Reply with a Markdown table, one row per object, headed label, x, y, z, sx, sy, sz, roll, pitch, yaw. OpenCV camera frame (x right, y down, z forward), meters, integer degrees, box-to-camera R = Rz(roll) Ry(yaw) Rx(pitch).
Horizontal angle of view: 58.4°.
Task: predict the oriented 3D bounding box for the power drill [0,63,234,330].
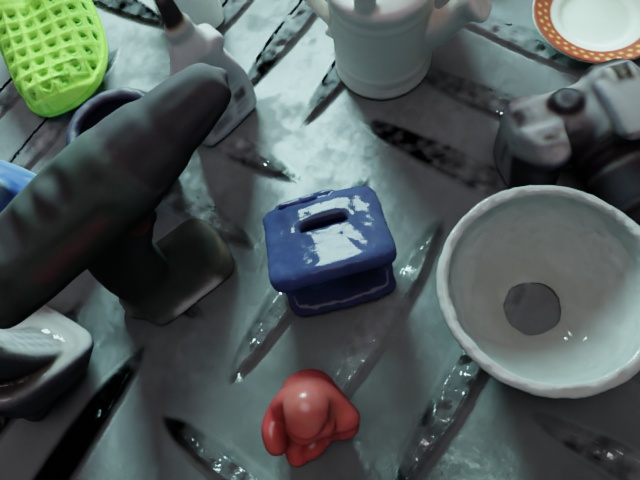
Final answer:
| label | x | y | z | sx | sy | sz | roll | pitch | yaw |
| --- | --- | --- | --- | --- | --- | --- | --- | --- | --- |
| power drill | -0.142 | -0.011 | 0.446 | 0.230 | 0.208 | 0.075 | -39 | 69 | -8 |

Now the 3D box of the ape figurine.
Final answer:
| label | x | y | z | sx | sy | sz | roll | pitch | yaw |
| --- | --- | --- | --- | --- | --- | --- | --- | --- | --- |
| ape figurine | -0.009 | 0.134 | 0.436 | 0.077 | 0.092 | 0.076 | 3 | 69 | 9 |

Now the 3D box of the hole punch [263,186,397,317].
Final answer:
| label | x | y | z | sx | sy | sz | roll | pitch | yaw |
| --- | --- | --- | --- | --- | --- | --- | --- | --- | --- |
| hole punch | 0.004 | 0.002 | 0.486 | 0.108 | 0.091 | 0.101 | -16 | 68 | 1 |

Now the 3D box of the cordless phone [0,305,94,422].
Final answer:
| label | x | y | z | sx | sy | sz | roll | pitch | yaw |
| --- | --- | --- | --- | --- | --- | --- | --- | --- | --- |
| cordless phone | -0.282 | 0.073 | 0.444 | 0.147 | 0.185 | 0.094 | 21 | 73 | 15 |

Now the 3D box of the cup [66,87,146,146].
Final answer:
| label | x | y | z | sx | sy | sz | roll | pitch | yaw |
| --- | --- | --- | --- | --- | --- | --- | --- | --- | --- |
| cup | -0.176 | -0.068 | 0.534 | 0.091 | 0.095 | 0.118 | 9 | 70 | 11 |

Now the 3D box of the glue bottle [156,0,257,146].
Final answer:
| label | x | y | z | sx | sy | sz | roll | pitch | yaw |
| --- | --- | --- | --- | --- | --- | --- | --- | --- | --- |
| glue bottle | -0.109 | -0.158 | 0.518 | 0.037 | 0.173 | 0.078 | 41 | 79 | 20 |

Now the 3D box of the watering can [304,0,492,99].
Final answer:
| label | x | y | z | sx | sy | sz | roll | pitch | yaw |
| --- | --- | --- | --- | --- | --- | --- | --- | --- | --- |
| watering can | 0.062 | -0.224 | 0.511 | 0.172 | 0.194 | 0.101 | -3 | 68 | 6 |

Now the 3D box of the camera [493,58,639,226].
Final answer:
| label | x | y | z | sx | sy | sz | roll | pitch | yaw |
| --- | --- | --- | --- | --- | --- | --- | --- | --- | --- |
| camera | 0.239 | -0.070 | 0.479 | 0.143 | 0.101 | 0.136 | -16 | 68 | 1 |

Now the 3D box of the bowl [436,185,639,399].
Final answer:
| label | x | y | z | sx | sy | sz | roll | pitch | yaw |
| --- | --- | --- | --- | --- | --- | --- | --- | --- | --- |
| bowl | 0.175 | 0.045 | 0.457 | 0.167 | 0.075 | 0.167 | -2 | 69 | 6 |

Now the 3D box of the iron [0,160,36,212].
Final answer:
| label | x | y | z | sx | sy | sz | roll | pitch | yaw |
| --- | --- | --- | --- | --- | --- | --- | --- | --- | --- |
| iron | -0.338 | -0.047 | 0.521 | 0.258 | 0.141 | 0.119 | 10 | 70 | 11 |
